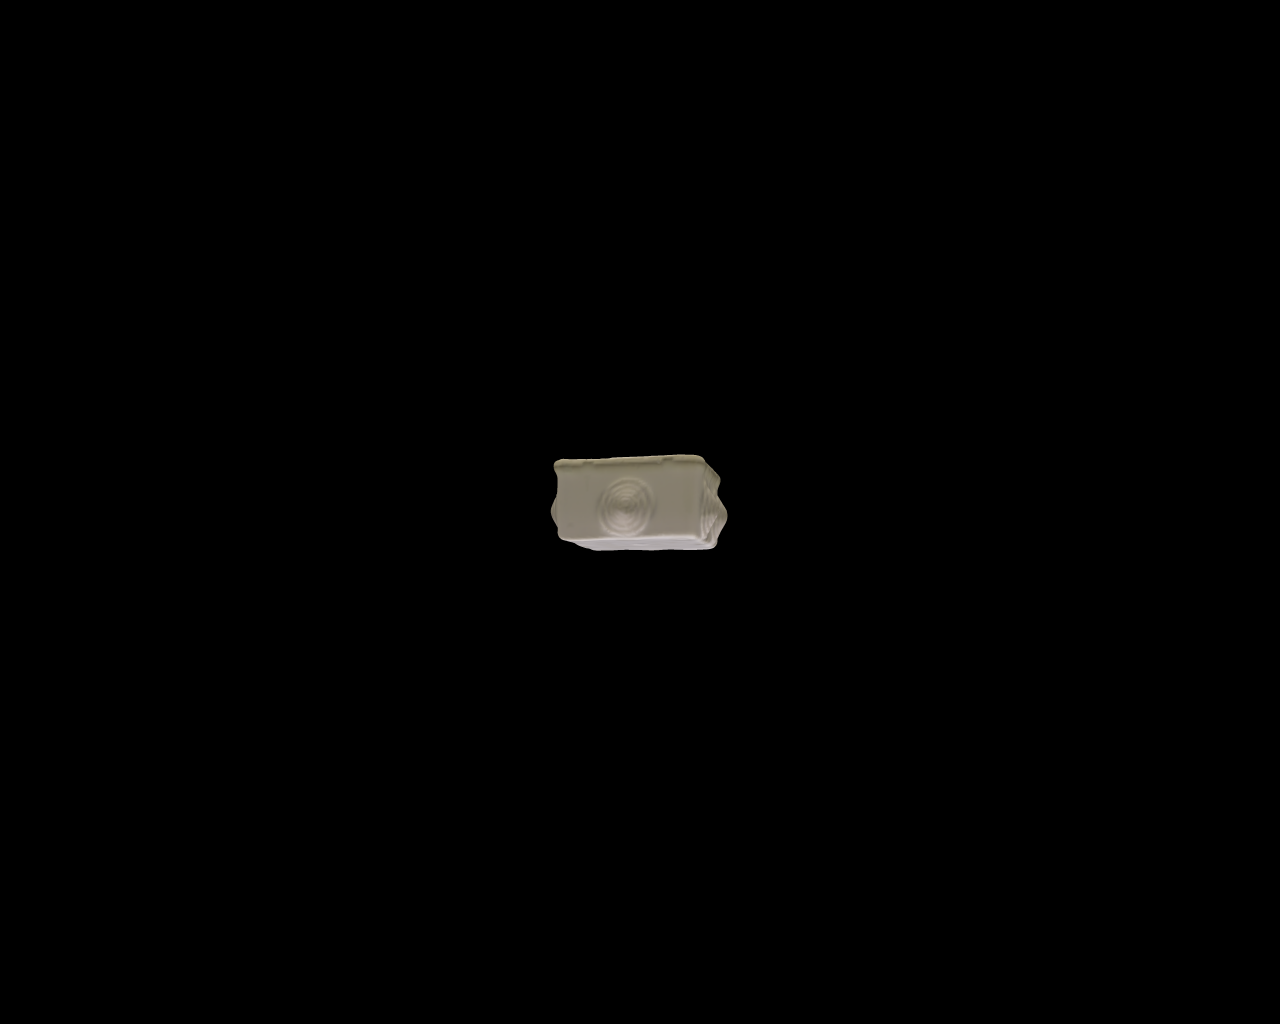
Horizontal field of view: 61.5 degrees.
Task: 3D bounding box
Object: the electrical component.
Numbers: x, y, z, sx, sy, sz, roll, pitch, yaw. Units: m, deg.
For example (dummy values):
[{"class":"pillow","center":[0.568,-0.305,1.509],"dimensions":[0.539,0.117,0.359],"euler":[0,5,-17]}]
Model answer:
[{"class":"electrical component","center":[0.001,-0.003,0.650],"dimensions":[0.100,0.048,0.099],"euler":[-1,-7,11]}]
